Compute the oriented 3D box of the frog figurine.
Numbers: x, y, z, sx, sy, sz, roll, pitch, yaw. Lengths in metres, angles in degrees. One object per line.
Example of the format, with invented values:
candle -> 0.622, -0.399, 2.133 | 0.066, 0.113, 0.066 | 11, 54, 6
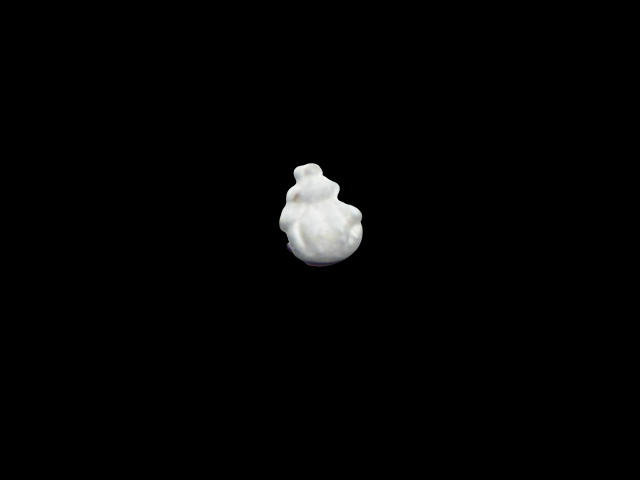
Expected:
frog figurine -> 0.003, -0.043, 0.850 | 0.137, 0.156, 0.125 | 3, 27, 7
